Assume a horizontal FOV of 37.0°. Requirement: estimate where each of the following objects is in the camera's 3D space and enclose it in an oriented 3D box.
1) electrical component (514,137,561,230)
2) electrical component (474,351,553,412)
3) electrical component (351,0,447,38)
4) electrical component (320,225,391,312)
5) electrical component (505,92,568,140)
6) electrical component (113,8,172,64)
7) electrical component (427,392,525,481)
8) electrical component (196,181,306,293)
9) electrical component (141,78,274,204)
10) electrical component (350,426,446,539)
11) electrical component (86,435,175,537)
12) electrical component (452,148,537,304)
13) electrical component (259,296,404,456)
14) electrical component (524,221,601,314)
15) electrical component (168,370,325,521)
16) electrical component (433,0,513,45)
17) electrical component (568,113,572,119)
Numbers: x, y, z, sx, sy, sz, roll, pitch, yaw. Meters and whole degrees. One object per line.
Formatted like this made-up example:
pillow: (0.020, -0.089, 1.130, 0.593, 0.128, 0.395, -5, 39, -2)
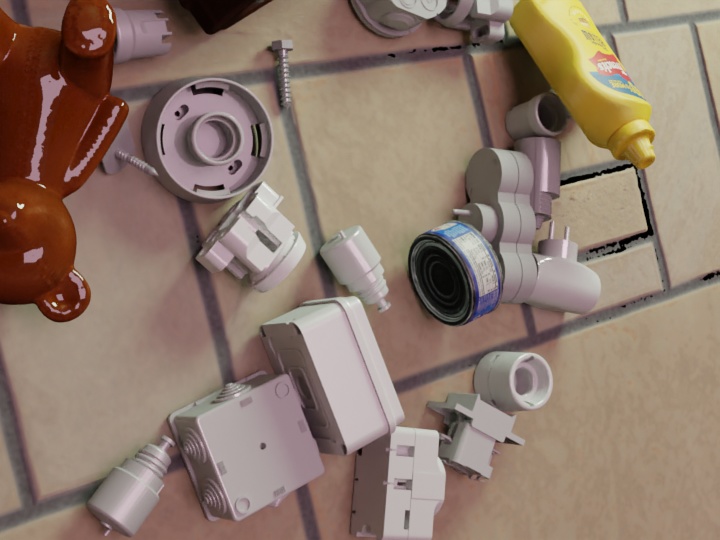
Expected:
electrical component: (0.163, -0.078, 0.992, 0.043, 0.043, 0.081, 8, 80, -31)
electrical component: (0.137, 0.099, 0.952, 0.055, 0.047, 0.055, 4, 82, -32)
electrical component: (0.035, -0.245, 0.926, 0.080, 0.051, 0.080, 4, 82, -32)
electrical component: (0.000, 0.000, 0.881, 0.040, 0.040, 0.078, -41, 106, -29)
electrical component: (0.163, -0.140, 0.997, 0.040, 0.046, 0.040, 4, 82, -32)
electrical component: (-0.168, -0.174, 0.797, 0.046, 0.040, 0.040, -15, 92, -39)
electrical component: (0.096, 0.144, 0.925, 0.081, 0.042, 0.063, 30, 73, -25)
electrical component: (-0.079, -0.020, 0.824, 0.057, 0.058, 0.078, 43, 64, -17)
electrical component: (-0.116, -0.100, 0.821, 0.099, 0.064, 0.099, -2, 95, -22)
electrical component: (0.032, 0.173, 0.875, 0.056, 0.050, 0.089, 11, 79, -31)
electrical component: (-0.159, 0.152, 0.763, 0.040, 0.040, 0.078, 45, 64, -20)
electrical component: (0.111, -0.040, 0.949, 0.074, 0.052, 0.138, 3, 83, -32)
electrical component: (-0.022, 0.081, 0.836, 0.057, 0.078, 0.113, -25, 97, -29)
electrical component: (0.182, -0.005, 0.995, 0.077, 0.043, 0.079, 14, 77, -30)
electrical component: (-0.083, 0.132, 0.808, 0.100, 0.048, 0.099, -24, 97, -32)
electrical component: (0.097, -0.245, 0.962, 0.057, 0.058, 0.078, -1, 85, -35)
electrical component: (0.205, -0.162, 1.034, 0.061, 0.035, 0.035, -33, 102, -28)
